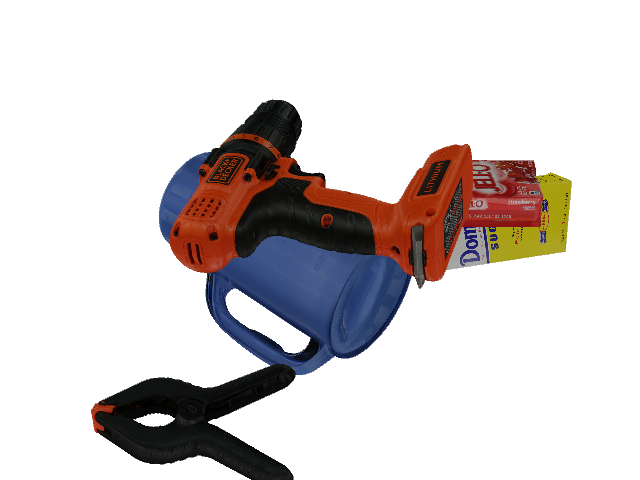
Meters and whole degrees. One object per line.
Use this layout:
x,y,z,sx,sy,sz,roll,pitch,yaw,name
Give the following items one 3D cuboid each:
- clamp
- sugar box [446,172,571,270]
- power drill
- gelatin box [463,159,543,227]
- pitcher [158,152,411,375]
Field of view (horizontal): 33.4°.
-0.098,0.141,0.880,0.171,0.039,0.120,10,37,2,clamp
0.211,-0.023,1.256,0.175,0.093,0.048,-9,20,-27,sugar box
0.008,-0.038,0.748,0.188,0.057,0.184,5,41,19,power drill
0.141,-0.040,0.873,0.073,0.030,0.089,1,24,6,gelatin box
-0.045,0.013,1.041,0.243,0.145,0.149,27,29,28,pitcher
